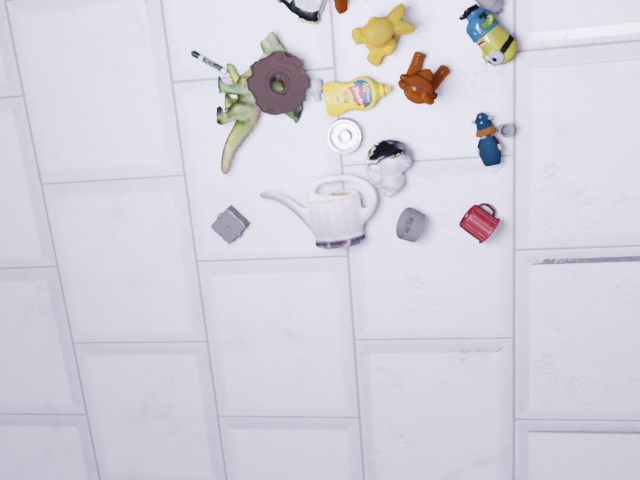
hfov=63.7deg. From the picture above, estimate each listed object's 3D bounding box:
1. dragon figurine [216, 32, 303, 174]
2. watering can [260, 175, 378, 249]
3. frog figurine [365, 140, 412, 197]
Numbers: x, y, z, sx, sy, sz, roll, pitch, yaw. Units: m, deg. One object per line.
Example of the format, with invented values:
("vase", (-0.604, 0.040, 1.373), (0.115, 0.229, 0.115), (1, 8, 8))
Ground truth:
("dragon figurine", (-0.170, -0.391, 1.502), (0.243, 0.124, 0.405), (3, 105, -1))
("watering can", (0.005, -0.078, 1.543), (0.347, 0.105, 0.222), (-7, 103, 9))
("frog figurine", (0.206, -0.209, 1.503), (0.137, 0.125, 0.156), (-27, 135, 5))
